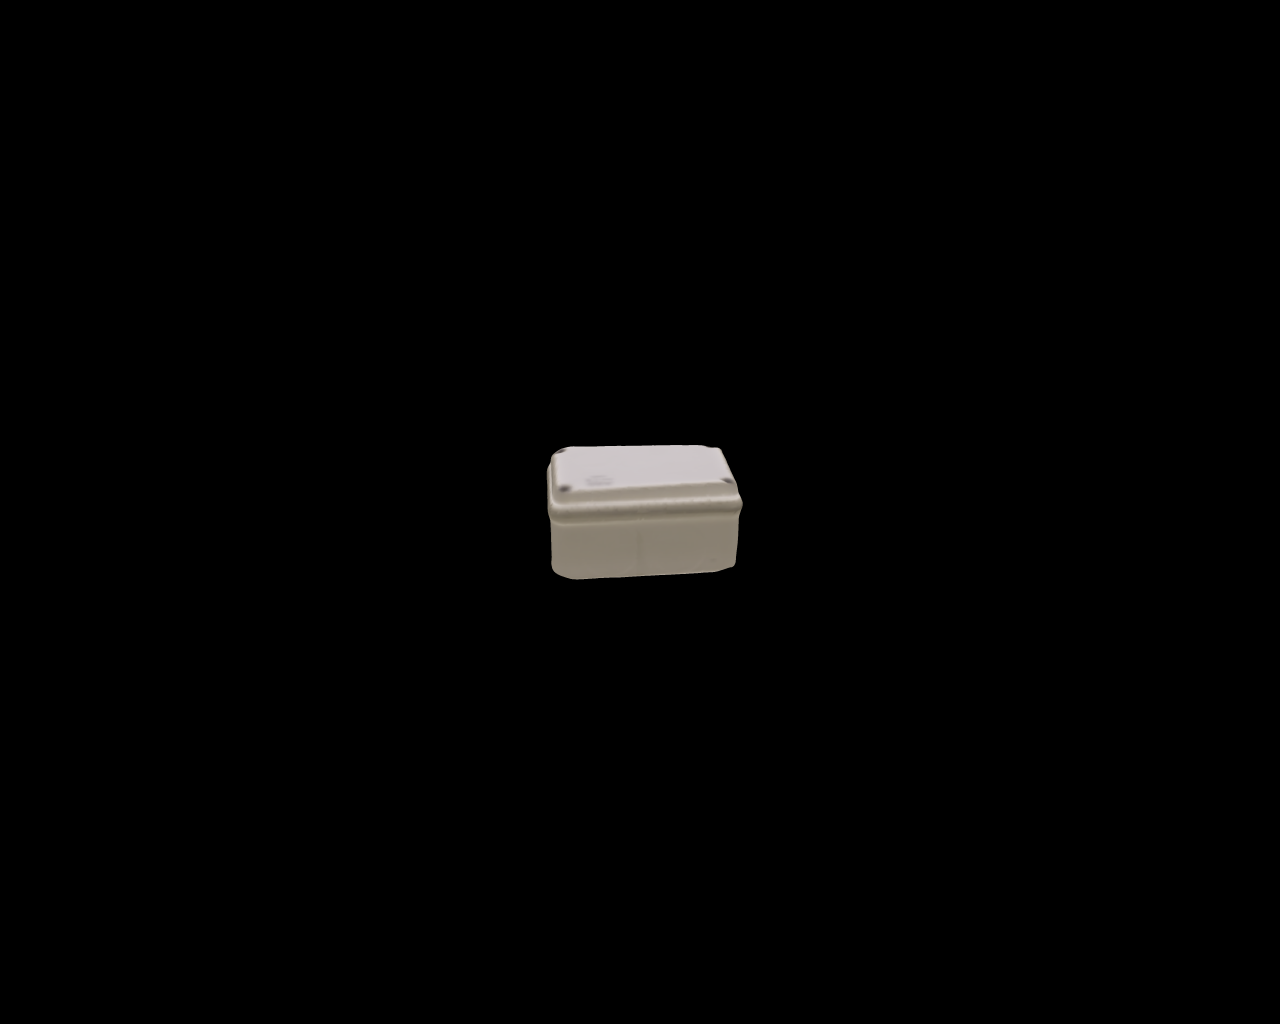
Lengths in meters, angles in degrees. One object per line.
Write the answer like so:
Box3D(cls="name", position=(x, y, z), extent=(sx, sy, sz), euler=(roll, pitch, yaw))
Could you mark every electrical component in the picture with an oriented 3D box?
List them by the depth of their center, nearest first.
Box3D(cls="electrical component", position=(0.001, -0.003, 0.650), extent=(0.113, 0.057, 0.078), euler=(-2, 24, -5))
